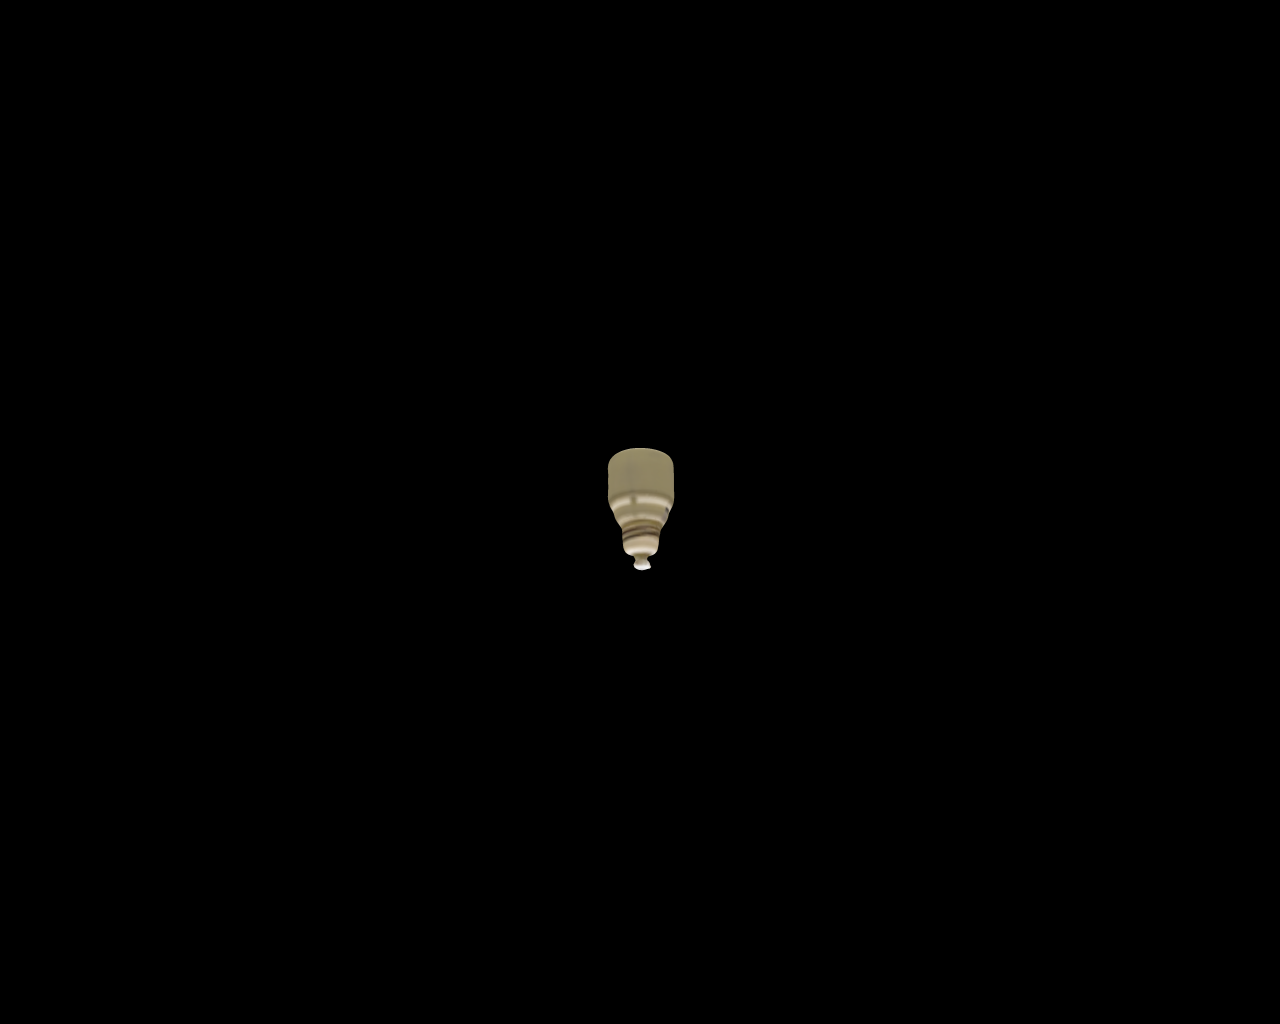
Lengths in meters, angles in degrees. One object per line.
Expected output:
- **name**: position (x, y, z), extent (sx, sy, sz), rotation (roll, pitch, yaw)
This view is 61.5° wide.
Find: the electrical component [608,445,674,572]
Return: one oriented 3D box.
- **electrical component**: position (0.001, -0.003, 0.650), extent (0.040, 0.078, 0.040), rotation (0, -20, 0)
